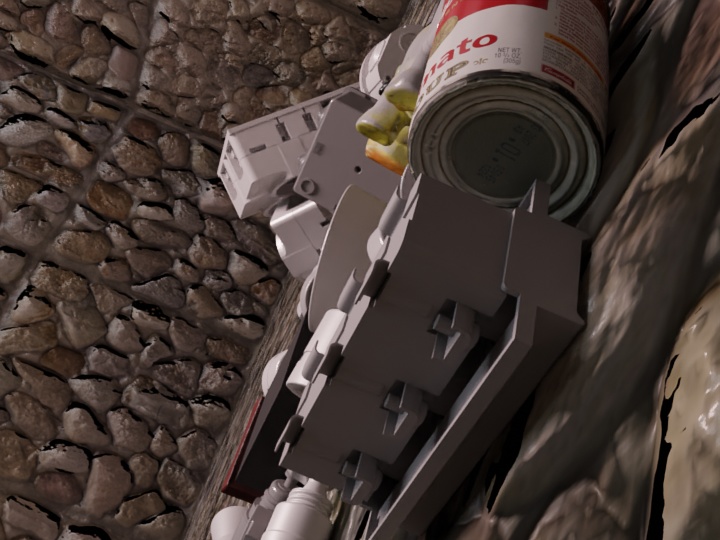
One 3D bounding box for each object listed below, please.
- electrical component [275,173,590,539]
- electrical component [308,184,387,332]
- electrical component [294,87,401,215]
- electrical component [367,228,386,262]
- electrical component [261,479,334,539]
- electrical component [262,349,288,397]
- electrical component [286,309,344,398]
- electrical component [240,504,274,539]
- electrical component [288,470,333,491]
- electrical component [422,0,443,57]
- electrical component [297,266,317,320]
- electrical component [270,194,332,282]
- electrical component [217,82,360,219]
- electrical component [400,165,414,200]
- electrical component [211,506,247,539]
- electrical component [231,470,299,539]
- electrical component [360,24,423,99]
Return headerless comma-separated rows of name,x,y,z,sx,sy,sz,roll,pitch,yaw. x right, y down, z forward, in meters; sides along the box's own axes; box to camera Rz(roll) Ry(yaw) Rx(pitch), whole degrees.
electrical component,0.020,0.031,0.367,0.078,0.063,0.121,-72,8,-49
electrical component,0.000,0.000,0.702,0.099,0.064,0.099,-157,90,-85
electrical component,0.005,-0.084,0.846,0.099,0.100,0.048,-65,-7,23
electrical component,0.023,0.004,0.556,0.066,0.048,0.055,-73,0,-49
electrical component,-0.030,0.135,0.585,0.061,0.035,0.035,-67,4,-33
electrical component,-0.049,0.089,0.880,0.047,0.055,0.055,138,155,-70
electrical component,-0.005,0.053,0.587,0.047,0.055,0.055,-64,4,-17
electrical component,-0.060,0.178,0.644,0.055,0.048,0.066,-58,-7,-73
electrical component,-0.017,0.095,0.624,0.061,0.035,0.035,-63,5,6
electrical component,0.073,-0.131,0.538,0.061,0.062,0.096,-178,111,-84
electrical component,-0.017,0.024,0.821,0.057,0.058,0.078,142,151,-85
electrical component,-0.037,-0.025,0.965,0.056,0.089,0.050,-24,23,20
electrical component,-0.030,-0.114,0.997,0.186,0.060,0.105,-23,-10,-18
electrical component,0.047,-0.038,0.504,0.066,0.048,0.055,-68,13,-8
electrical component,-0.105,0.232,0.895,0.065,0.044,0.044,-98,31,-71
electrical component,-0.057,0.164,0.694,0.040,0.040,0.078,-88,22,-76
electrical component,0.043,-0.162,0.902,0.080,0.080,0.051,-68,10,-12
